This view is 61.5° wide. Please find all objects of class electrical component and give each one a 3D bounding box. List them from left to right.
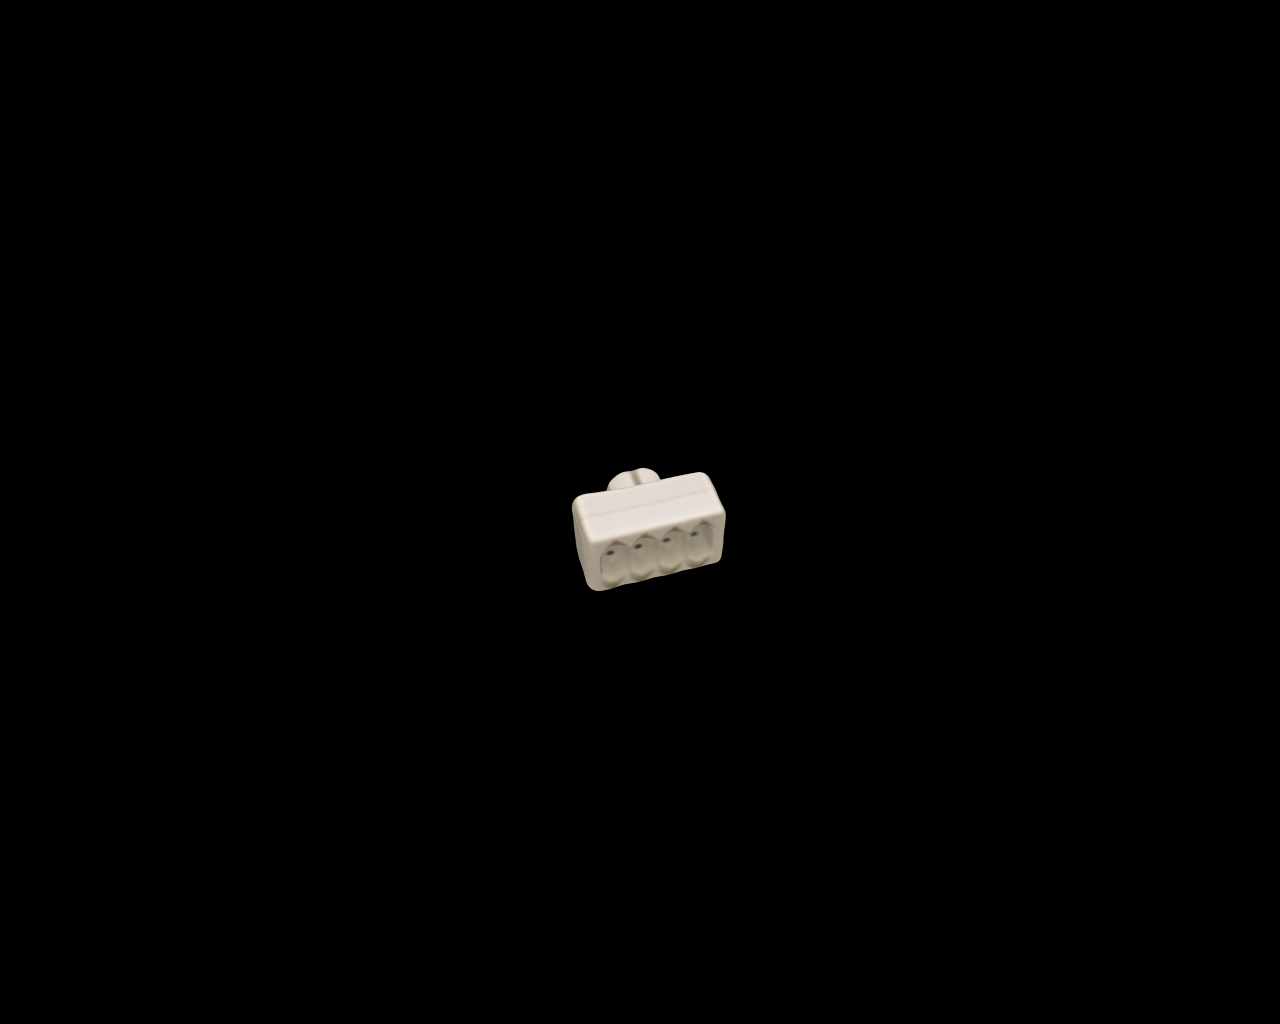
[{"bbox_3d":[0.001,-0.003,0.650,0.083,0.076,0.047,-12,-39,-10],"label":"electrical component"}]
